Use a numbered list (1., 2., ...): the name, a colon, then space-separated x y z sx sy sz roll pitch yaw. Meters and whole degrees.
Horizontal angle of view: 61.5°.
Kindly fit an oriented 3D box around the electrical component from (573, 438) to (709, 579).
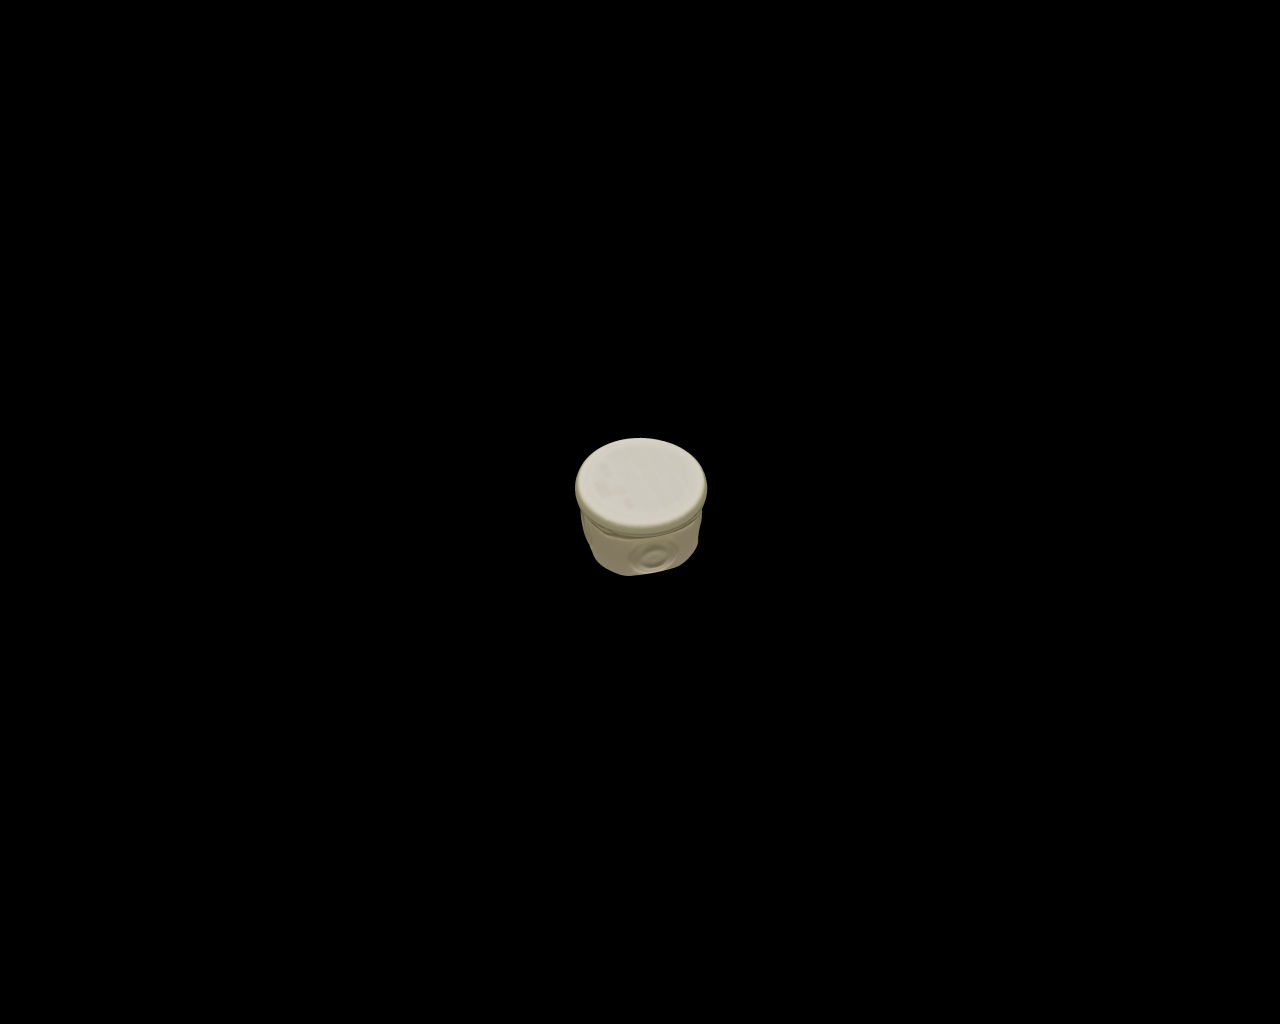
1. electrical component: 0.001 -0.003 0.650 0.080 0.080 0.050 0 -44 0
